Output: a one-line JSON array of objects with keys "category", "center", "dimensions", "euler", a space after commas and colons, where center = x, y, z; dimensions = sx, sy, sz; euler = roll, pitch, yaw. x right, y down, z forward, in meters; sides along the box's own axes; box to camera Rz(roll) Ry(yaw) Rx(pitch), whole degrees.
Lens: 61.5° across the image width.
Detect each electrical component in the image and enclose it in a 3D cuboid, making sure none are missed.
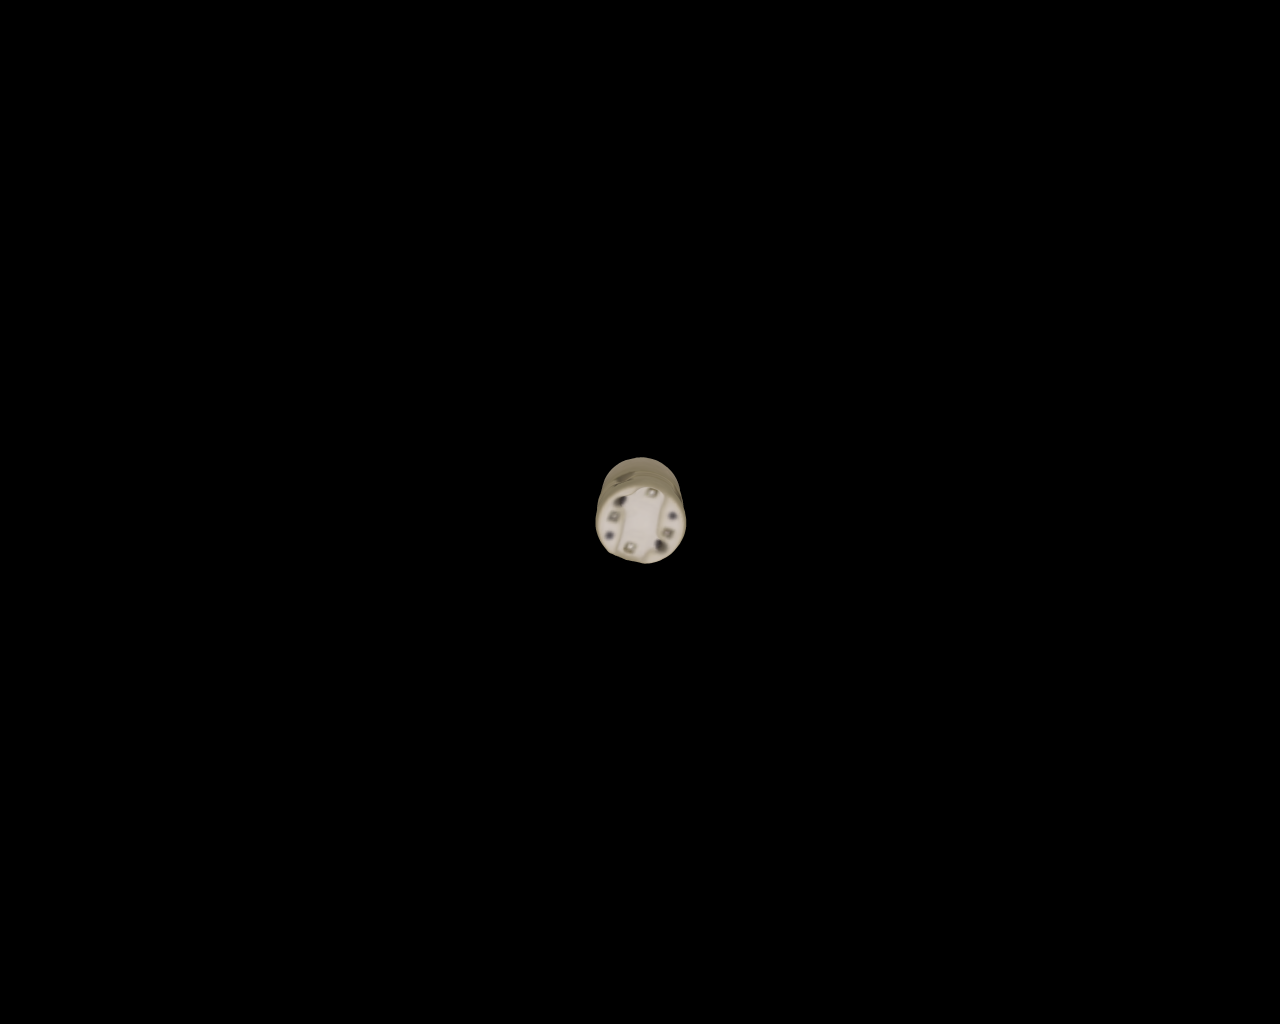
[{"category": "electrical component", "center": [0.001, -0.003, 0.650], "dimensions": [0.055, 0.055, 0.047], "euler": [0, 28, 0]}]
